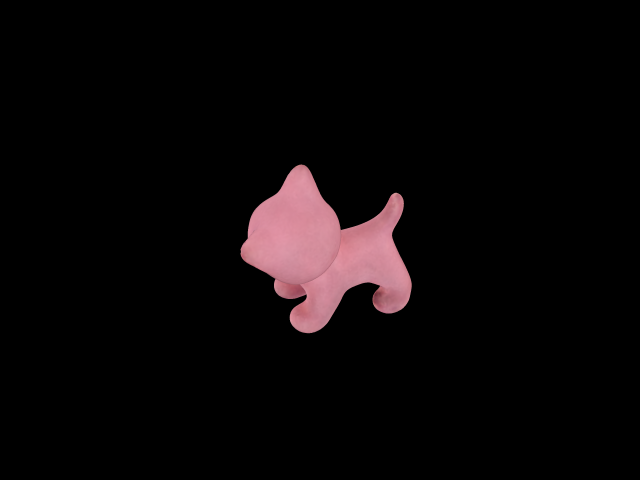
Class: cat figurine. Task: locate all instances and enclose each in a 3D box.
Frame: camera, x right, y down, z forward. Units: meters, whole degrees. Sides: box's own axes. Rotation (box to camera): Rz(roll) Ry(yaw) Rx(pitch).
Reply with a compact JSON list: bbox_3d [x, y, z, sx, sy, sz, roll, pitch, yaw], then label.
[{"bbox_3d":[0.004,0.001,0.400,0.128,0.118,0.067,-14,42,-16],"label":"cat figurine"}]
